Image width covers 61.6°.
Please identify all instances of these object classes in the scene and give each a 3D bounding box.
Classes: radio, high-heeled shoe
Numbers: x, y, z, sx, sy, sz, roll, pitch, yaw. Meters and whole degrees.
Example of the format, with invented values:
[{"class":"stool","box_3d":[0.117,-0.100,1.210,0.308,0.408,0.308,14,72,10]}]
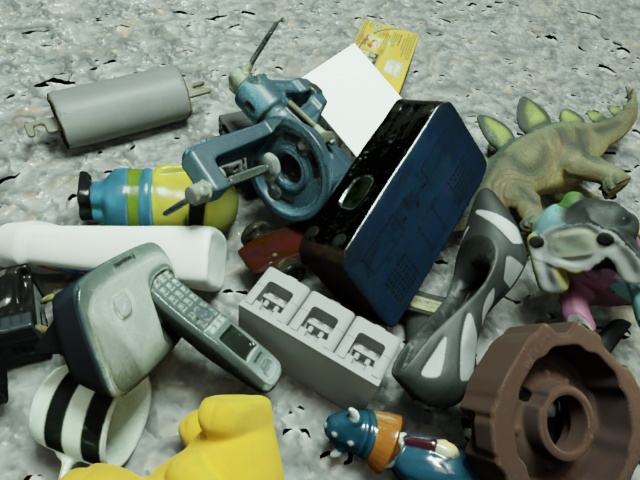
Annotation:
[{"class":"radio","box_3d":[0.084,-0.035,0.585,0.073,0.131,0.229,16,67,46]},{"class":"high-heeled shoe","box_3d":[0.134,0.045,0.552,0.145,0.086,0.249,15,63,-25]}]

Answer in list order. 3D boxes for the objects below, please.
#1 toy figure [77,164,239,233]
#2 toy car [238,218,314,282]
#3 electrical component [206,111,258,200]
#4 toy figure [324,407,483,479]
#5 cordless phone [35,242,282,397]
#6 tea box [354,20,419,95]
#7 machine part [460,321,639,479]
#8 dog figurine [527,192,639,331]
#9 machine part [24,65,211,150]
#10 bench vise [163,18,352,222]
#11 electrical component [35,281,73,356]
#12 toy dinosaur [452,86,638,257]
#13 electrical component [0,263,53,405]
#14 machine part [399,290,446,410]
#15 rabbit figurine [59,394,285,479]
[{"class":"toy figure","box_3d":[-0.187,-0.042,0.629,0.180,0.082,0.089,-3,65,-16]},{"class":"toy car","box_3d":[-0.001,-0.002,0.644,0.202,0.053,0.089,-24,55,-29]},{"class":"electrical component","box_3d":[-0.080,-0.118,0.716,0.134,0.058,0.115,-18,56,-22]},{"class":"toy figure","box_3d":[0.076,0.199,0.499,0.155,0.057,0.064,26,84,9]},{"class":"cordless phone","box_3d":[-0.124,0.093,0.462,0.184,0.088,0.146,35,17,0]},{"class":"tea box","box_3d":[0.089,-0.266,0.847,0.098,0.068,0.170,20,52,5]},{"class":"machine part","box_3d":[0.209,0.161,0.482,0.179,0.056,0.179,4,79,-23]},{"class":"dog figurine","box_3d":[0.332,0.007,0.622,0.219,0.108,0.191,-40,103,-49]},{"class":"machine part","box_3d":[-0.265,-0.179,0.720,0.243,0.079,0.079,-22,60,-22]},{"class":"bench vise","box_3d":[-0.063,-0.104,0.590,0.240,0.129,0.223,-32,88,-45]},{"class":"electrical component","box_3d":[-0.233,0.081,0.530,0.078,0.045,0.102,-3,25,-19]},{"class":"toy dinosaur","box_3d":[0.321,-0.110,0.744,0.471,0.105,0.199,-22,60,-22]},{"class":"electrical component","box_3d":[-0.291,0.091,0.514,0.048,0.074,0.119,-14,53,-17]},{"class":"machine part","box_3d":[0.118,0.113,0.587,0.084,0.039,0.139,15,50,-9]},{"class":"rabbit figurine","box_3d":[-0.121,0.212,0.425,0.173,0.122,0.162,2,74,-33]}]
